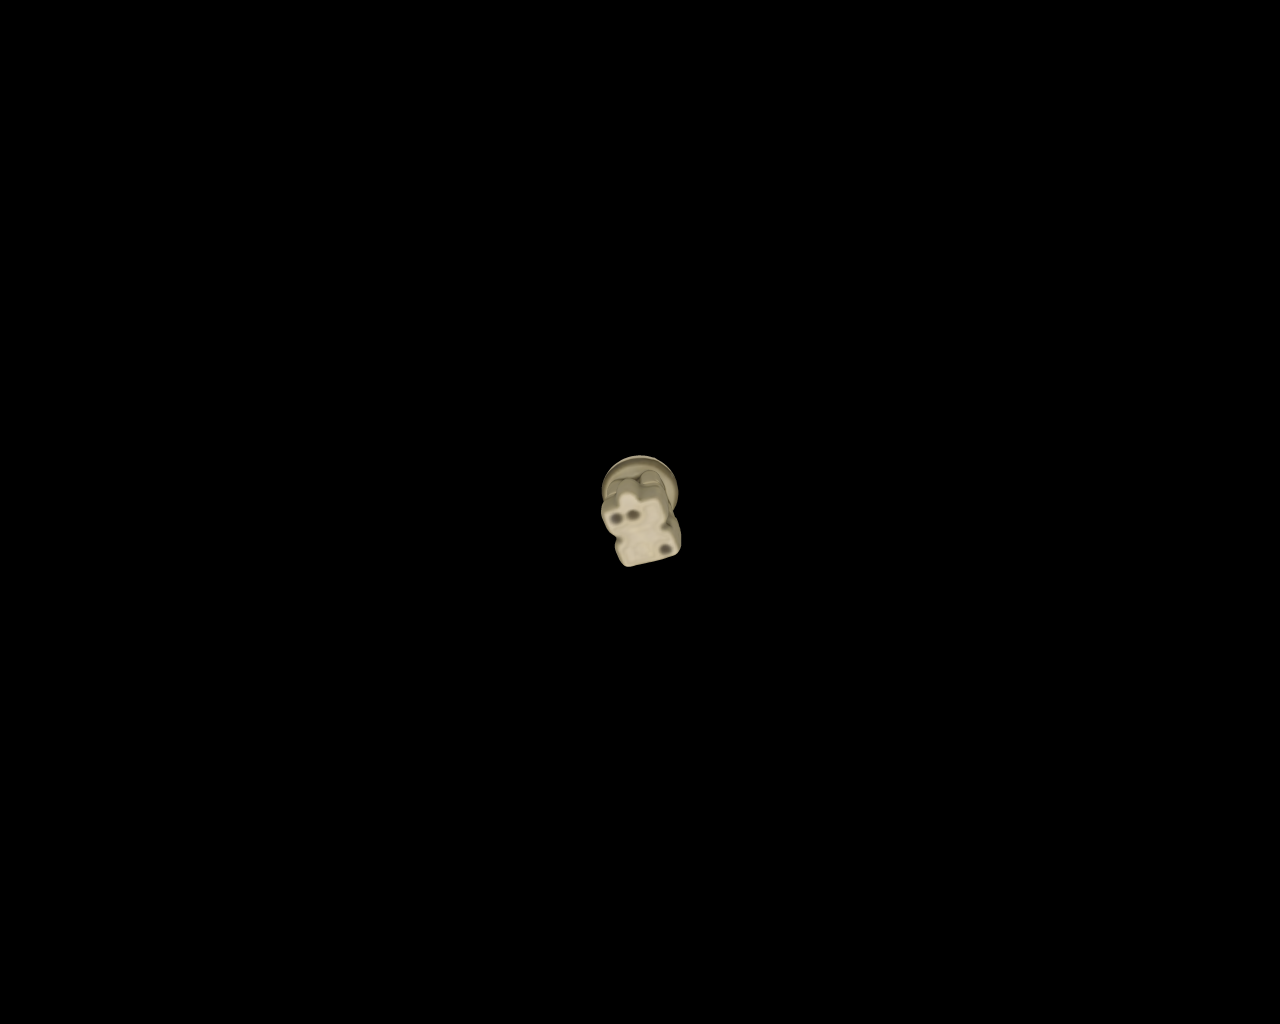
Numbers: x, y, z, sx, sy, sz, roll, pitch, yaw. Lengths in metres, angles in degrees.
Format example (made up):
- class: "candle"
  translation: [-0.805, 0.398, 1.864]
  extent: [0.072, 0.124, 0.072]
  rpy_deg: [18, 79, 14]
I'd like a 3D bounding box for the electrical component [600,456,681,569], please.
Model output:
- class: "electrical component"
  translation: [0.001, -0.003, 0.650]
  extent: [0.048, 0.066, 0.055]
  rpy_deg: [-15, 32, 9]
